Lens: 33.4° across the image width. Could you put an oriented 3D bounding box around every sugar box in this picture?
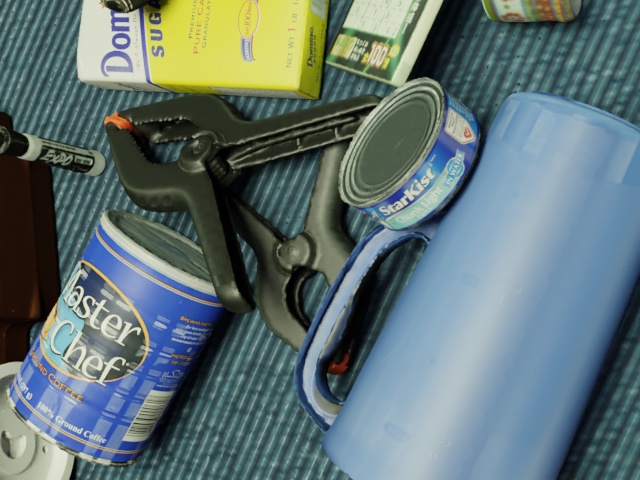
[{"bbox_3d":[-0.083,-0.149,0.741,0.176,0.048,0.093,5,88,20],"label":"sugar box"}]

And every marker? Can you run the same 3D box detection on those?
[{"bbox_3d":[-0.187,-0.060,0.735,0.020,0.121,0.020,-1,86,20],"label":"marker"}]

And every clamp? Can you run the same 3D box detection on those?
[{"bbox_3d":[-0.005,0.001,0.705,0.120,0.039,0.171,-32,73,22],"label":"clamp"},{"bbox_3d":[-0.073,-0.041,0.695,0.210,0.036,0.164,15,63,36],"label":"clamp"}]

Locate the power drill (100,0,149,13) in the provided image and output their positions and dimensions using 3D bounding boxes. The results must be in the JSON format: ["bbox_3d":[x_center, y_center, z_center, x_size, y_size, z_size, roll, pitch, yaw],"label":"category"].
[{"bbox_3d":[-0.169,-0.237,0.748,0.188,0.057,0.184,8,63,21],"label":"power drill"}]

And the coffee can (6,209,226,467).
[{"bbox_3d":[-0.131,0.064,0.715,0.103,0.102,0.140,33,99,20],"label":"coffee can"}]

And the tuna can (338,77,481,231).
[{"bbox_3d":[0.051,-0.048,0.613,0.086,0.033,0.086,-40,31,30],"label":"tuna can"}]

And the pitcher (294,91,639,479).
[{"bbox_3d":[0.099,0.039,0.618,0.149,0.145,0.243,24,92,-20],"label":"pitcher"}]
